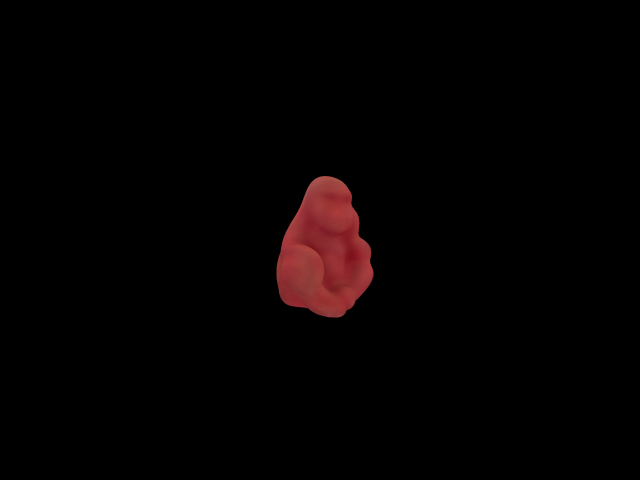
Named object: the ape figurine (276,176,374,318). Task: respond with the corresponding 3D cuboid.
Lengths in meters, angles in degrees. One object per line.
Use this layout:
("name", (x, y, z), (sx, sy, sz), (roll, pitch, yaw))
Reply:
("ape figurine", (0.004, 0.001, 0.400), (0.078, 0.092, 0.076), (-3, 5, -31))
